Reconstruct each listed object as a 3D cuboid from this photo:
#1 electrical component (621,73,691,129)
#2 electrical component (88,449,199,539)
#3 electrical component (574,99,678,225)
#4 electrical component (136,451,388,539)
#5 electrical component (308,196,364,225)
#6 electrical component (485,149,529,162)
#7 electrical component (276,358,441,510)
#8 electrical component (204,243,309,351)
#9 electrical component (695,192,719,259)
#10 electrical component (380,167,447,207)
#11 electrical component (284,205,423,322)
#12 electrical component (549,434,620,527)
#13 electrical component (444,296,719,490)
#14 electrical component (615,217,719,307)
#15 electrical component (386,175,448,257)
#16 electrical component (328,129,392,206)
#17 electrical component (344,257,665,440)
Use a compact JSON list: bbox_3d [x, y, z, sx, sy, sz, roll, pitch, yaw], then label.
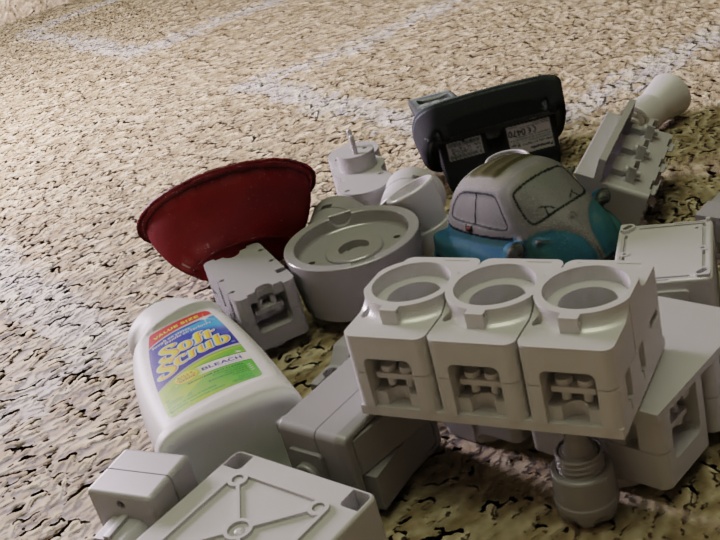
[{"bbox_3d":[0.278,-0.153,1.021,0.065,0.044,0.044,-38,33,-30],"label":"electrical component"},{"bbox_3d":[-0.126,0.151,0.606,0.047,0.065,0.076,0,30,29],"label":"electrical component"},{"bbox_3d":[0.214,-0.077,0.875,0.063,0.078,0.121,19,37,15],"label":"electrical component"},{"bbox_3d":[-0.056,0.157,0.566,0.109,0.056,0.109,9,35,40],"label":"electrical component"},{"bbox_3d":[-0.020,-0.028,0.920,0.055,0.055,0.047,-6,31,19],"label":"electrical component"},{"bbox_3d":[0.133,-0.077,0.940,0.040,0.046,0.040,-12,26,6],"label":"electrical component"},{"bbox_3d":[0.000,0.102,0.641,0.061,0.061,0.096,8,34,39],"label":"electrical component"},{"bbox_3d":[-0.081,0.024,0.844,0.050,0.055,0.089,-23,27,-16],"label":"electrical component"},{"bbox_3d":[0.281,-0.037,0.784,0.066,0.048,0.055,14,46,45],"label":"electrical component"},{"bbox_3d":[0.044,-0.055,0.937,0.055,0.055,0.047,-5,31,20],"label":"electrical component"},{"bbox_3d":[0.000,0.000,0.843,0.108,0.060,0.108,-12,26,6],"label":"electrical component"},{"bbox_3d":[0.117,0.104,0.571,0.035,0.061,0.035,-12,26,6],"label":"electrical component"},{"bbox_3d":[0.127,0.061,0.654,0.186,0.060,0.105,12,37,43],"label":"electrical component"},{"bbox_3d":[0.201,0.015,0.703,0.062,0.061,0.096,-5,28,21],"label":"electrical component"},{"bbox_3d":[0.056,-0.040,0.886,0.044,0.065,0.044,-30,13,8],"label":"electrical component"},{"bbox_3d":[-0.001,-0.097,1.022,0.052,0.073,0.138,-16,26,-1],"label":"electrical component"},{"bbox_3d":[0.079,0.034,0.587,0.150,0.061,0.089,1,30,30],"label":"electrical component"}]
